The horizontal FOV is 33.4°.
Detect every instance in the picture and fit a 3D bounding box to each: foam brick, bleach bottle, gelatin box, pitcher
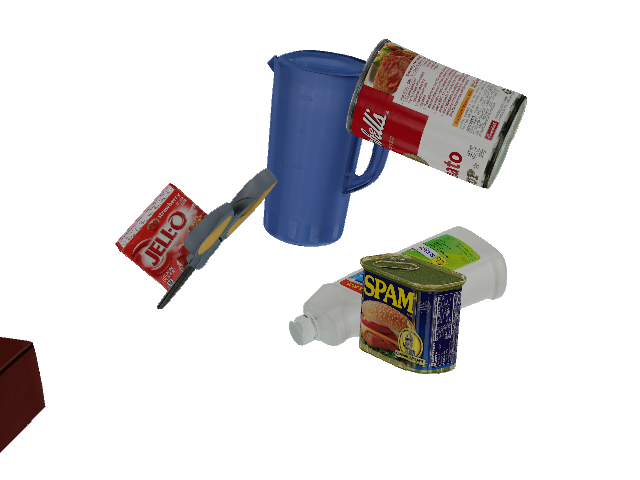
[{"bbox_3d":[-0.223,0.103,0.685,0.053,0.051,0.078,6,29,22],"label":"foam brick"},{"bbox_3d":[0.083,0.063,1.208,0.250,0.068,0.103,-22,38,-24],"label":"bleach bottle"},{"bbox_3d":[-0.158,-0.003,1.122,0.073,0.089,0.030,43,-5,-29],"label":"gelatin box"},{"bbox_3d":[0.001,-0.117,1.383,0.144,0.243,0.149,1,23,-17],"label":"pitcher"}]

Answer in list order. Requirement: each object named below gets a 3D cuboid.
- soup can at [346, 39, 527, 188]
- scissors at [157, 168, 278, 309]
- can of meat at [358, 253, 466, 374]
[{"bbox_3d":[0.077,-0.084,0.709,0.102,0.068,0.068,24,5,12],"label":"soup can"},{"bbox_3d":[-0.103,0.015,0.854,0.202,0.016,0.096,-46,-5,33],"label":"scissors"},{"bbox_3d":[0.079,0.065,0.952,0.057,0.084,0.102,-8,18,-36],"label":"can of meat"}]
